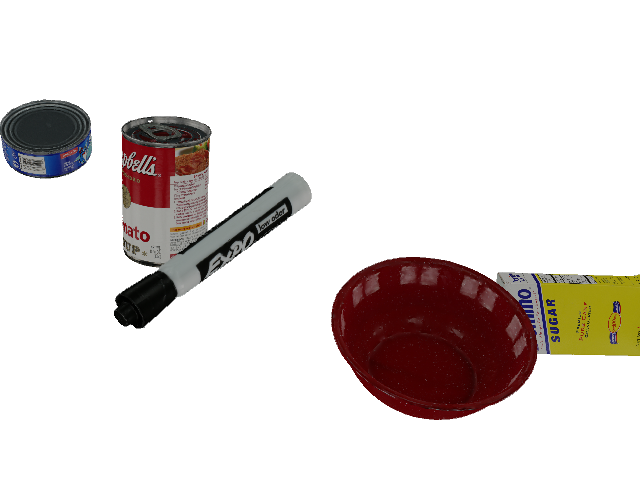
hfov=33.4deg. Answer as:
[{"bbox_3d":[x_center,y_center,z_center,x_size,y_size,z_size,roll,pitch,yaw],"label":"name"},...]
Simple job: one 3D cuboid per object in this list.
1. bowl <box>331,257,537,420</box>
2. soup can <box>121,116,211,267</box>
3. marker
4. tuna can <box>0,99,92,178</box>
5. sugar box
[{"bbox_3d":[0.085,0.087,0.840,0.162,0.055,0.162,5,41,-4],"label":"bowl"},{"bbox_3d":[-0.120,-0.038,0.829,0.068,0.102,0.068,4,24,-2],"label":"soup can"},{"bbox_3d":[-0.050,0.004,0.507,0.020,0.020,0.120,0,30,49],"label":"marker"},{"bbox_3d":[-0.265,-0.098,1.033,0.086,0.034,0.086,3,42,-3],"label":"tuna can"},{"bbox_3d":[0.297,0.088,1.272,0.176,0.093,0.048,0,18,-4],"label":"sugar box"}]
